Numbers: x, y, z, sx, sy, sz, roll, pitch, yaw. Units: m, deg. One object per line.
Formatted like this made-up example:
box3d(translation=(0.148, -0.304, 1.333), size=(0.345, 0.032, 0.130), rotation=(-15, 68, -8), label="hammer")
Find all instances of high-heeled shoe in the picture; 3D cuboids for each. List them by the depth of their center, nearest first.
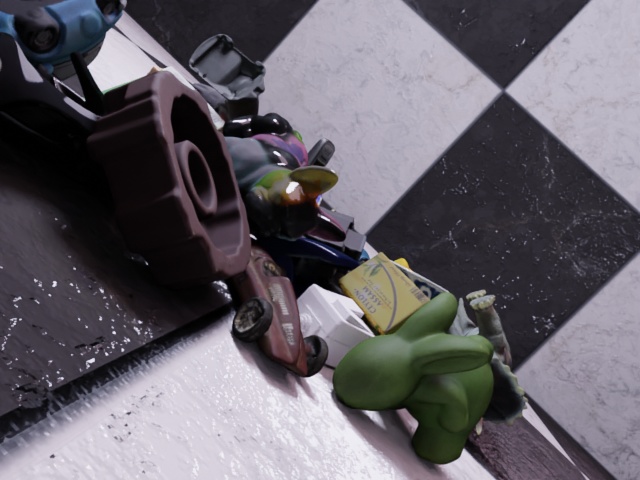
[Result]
box3d(translation=(-0.201, -0.062, 0.380), size=(0.249, 0.086, 0.145), rotation=(-57, 132, -66), label="high-heeled shoe")

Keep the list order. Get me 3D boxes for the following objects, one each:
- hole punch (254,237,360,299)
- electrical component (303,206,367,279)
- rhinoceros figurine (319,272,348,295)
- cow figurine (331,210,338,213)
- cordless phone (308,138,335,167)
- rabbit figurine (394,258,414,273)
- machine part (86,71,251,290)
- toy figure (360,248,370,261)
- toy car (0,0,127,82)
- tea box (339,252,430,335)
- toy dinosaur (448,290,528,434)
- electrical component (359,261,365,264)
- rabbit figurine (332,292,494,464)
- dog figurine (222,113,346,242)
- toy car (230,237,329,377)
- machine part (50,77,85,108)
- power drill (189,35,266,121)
box3d(translation=(-0.021, 0.031, 0.666), size=(0.116, 0.092, 0.142), rotation=(41, 9, 19), label="hole punch")
box3d(translation=(-0.002, -0.002, 0.787), size=(0.134, 0.058, 0.115), rotation=(19, 28, 3), label="electrical component")
box3d(translation=(0.036, 0.067, 0.832), size=(0.190, 0.073, 0.112), rotation=(47, 6, 26), label="rhinoceros figurine")
box3d(translation=(0.024, 0.012, 1.004), size=(0.068, 0.098, 0.167), rotation=(44, 11, -35), label="cow figurine")
box3d(translation=(-0.030, -0.084, 0.912), size=(0.089, 0.184, 0.146), rotation=(42, 5, 25), label="cordless phone")
box3d(translation=(0.149, 0.144, 0.984), size=(0.162, 0.122, 0.173), rotation=(52, 19, -11), label="rabbit figurine")
box3d(translation=(-0.111, -0.044, 0.434), size=(0.179, 0.056, 0.179), rotation=(-17, 91, -82), label="machine part")
box3d(translation=(0.045, 0.031, 1.097), size=(0.180, 0.082, 0.089), rotation=(40, -17, 48), label="toy figure")
box3d(translation=(-0.289, -0.224, 0.570), size=(0.109, 0.162, 0.102), rotation=(36, -39, 12), label="toy car")
box3d(translation=(0.090, 0.108, 0.668), size=(0.098, 0.068, 0.169), rotation=(47, -15, 42), label="tea box")
box3d(translation=(0.263, 0.188, 0.892), size=(0.404, 0.131, 0.192), rotation=(3, 71, -68), label="toy dinosaur")
box3d(translation=(0.067, 0.080, 0.919), size=(0.102, 0.078, 0.045), rotation=(54, -7, 0), label="electrical component")
box3d(translation=(0.097, 0.137, 0.530), size=(0.170, 0.159, 0.121), rotation=(18, 31, -39), label="rabbit figurine")
box3d(translation=(-0.042, -0.073, 0.644), size=(0.219, 0.191, 0.108), rotation=(22, -49, 38), label="dog figurine")
box3d(translation=(-0.051, 0.051, 0.510), size=(0.089, 0.053, 0.202), rotation=(43, 4, -32), label="toy car")
box3d(translation=(-0.240, -0.120, 0.518), size=(0.084, 0.039, 0.139), rotation=(47, 4, -17), label="machine part")
box3d(translation=(-0.143, -0.218, 0.839), size=(0.232, 0.086, 0.207), rotation=(40, -19, 11), label="power drill")
